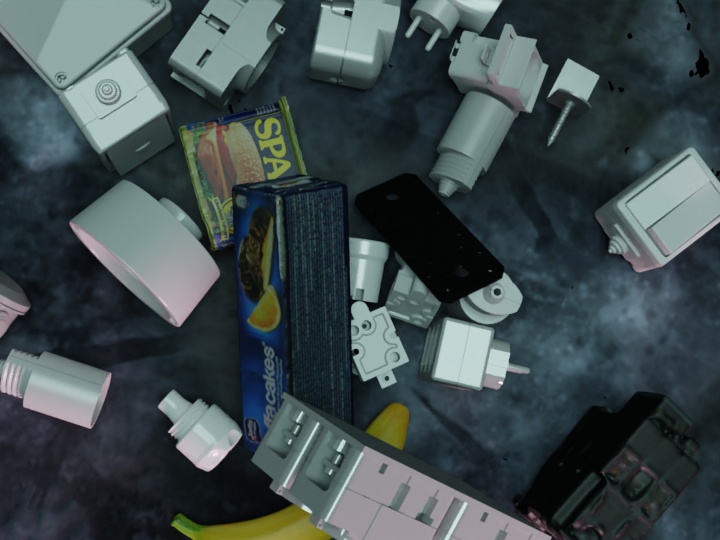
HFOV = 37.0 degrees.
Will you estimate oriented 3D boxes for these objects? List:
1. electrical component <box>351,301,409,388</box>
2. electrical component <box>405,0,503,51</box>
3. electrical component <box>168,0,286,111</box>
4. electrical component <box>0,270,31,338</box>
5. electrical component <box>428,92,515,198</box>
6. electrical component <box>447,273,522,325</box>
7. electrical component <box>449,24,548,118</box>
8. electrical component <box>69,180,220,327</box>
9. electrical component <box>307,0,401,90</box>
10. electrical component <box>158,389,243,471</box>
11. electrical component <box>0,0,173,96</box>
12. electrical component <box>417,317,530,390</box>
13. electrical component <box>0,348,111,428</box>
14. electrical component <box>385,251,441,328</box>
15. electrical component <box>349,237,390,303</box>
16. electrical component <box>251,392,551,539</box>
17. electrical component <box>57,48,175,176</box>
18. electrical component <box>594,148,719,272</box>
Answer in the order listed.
[{"bbox_3d":[0.007,0.056,0.812,0.048,0.055,0.066,-23,88,-8],"label":"electrical component"},{"bbox_3d":[0.065,-0.210,0.851,0.077,0.044,0.079,33,82,-3],"label":"electrical component"},{"bbox_3d":[-0.098,-0.173,0.826,0.056,0.050,0.089,33,82,-2],"label":"electrical component"},{"bbox_3d":[-0.282,0.019,0.771,0.080,0.080,0.051,37,87,-2],"label":"electrical component"},{"bbox_3d":[0.084,-0.094,0.843,0.043,0.043,0.081,29,82,-3],"label":"electrical component"},{"bbox_3d":[0.094,0.020,0.814,0.043,0.081,0.043,1,84,-7],"label":"electrical component"},{"bbox_3d":[0.106,-0.156,0.837,0.064,0.081,0.042,16,80,24],"label":"electrical component"},{"bbox_3d":[-0.149,-0.018,0.778,0.108,0.108,0.060,43,75,-1],"label":"electrical component"},{"bbox_3d":[-0.003,-0.193,0.837,0.059,0.054,0.095,11,83,-5],"label":"electrical component"},{"bbox_3d":[-0.122,0.116,0.798,0.062,0.043,0.043,42,81,0],"label":"electrical component"},{"bbox_3d":[-0.216,-0.198,0.811,0.109,0.056,0.108,-42,90,-9],"label":"electrical component"},{"bbox_3d":[0.090,0.068,0.816,0.077,0.066,0.047,13,83,-5],"label":"electrical component"},{"bbox_3d":[-0.229,0.083,0.789,0.081,0.043,0.043,19,83,-4],"label":"electrical component"},{"bbox_3d":[0.046,0.007,0.821,0.048,0.066,0.055,19,63,-1],"label":"electrical component"},{"bbox_3d":[0.000,0.000,0.826,0.040,0.040,0.046,8,89,-6],"label":"electrical component"},{"bbox_3d":[0.027,0.161,0.740,0.186,0.105,0.060,32,85,-34],"label":"electrical component"},{"bbox_3d":[-0.175,-0.113,0.787,0.062,0.096,0.061,-35,90,-8],"label":"electrical component"},{"bbox_3d":[0.236,-0.043,0.846,0.096,0.061,0.061,-37,89,-9],"label":"electrical component"}]
